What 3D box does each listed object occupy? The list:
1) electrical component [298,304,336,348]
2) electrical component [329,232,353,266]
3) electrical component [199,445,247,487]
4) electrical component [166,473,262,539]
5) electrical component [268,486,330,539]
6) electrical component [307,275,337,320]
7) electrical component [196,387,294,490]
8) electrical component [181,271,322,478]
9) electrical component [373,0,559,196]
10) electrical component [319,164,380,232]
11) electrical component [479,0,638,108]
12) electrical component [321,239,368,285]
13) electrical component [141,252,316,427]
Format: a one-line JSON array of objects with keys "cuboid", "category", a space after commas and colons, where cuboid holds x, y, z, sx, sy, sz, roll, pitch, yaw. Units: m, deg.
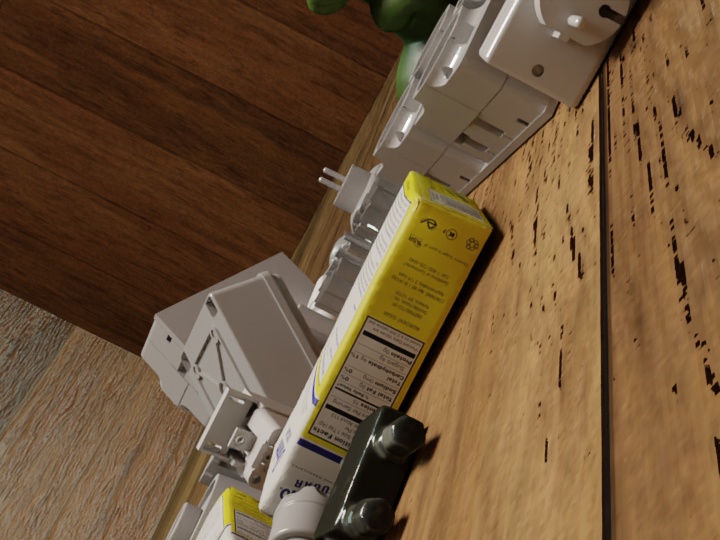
[{"cuboid": [-0.047, 0.049, 0.820, 0.043, 0.081, 0.043, -62, 5, 10], "category": "electrical component"}, {"cuboid": [-0.002, -0.011, 0.890, 0.043, 0.043, 0.062, -62, 4, 14], "category": "electrical component"}, {"cuboid": [-0.082, 0.142, 0.847, 0.089, 0.056, 0.050, -57, 8, 47], "category": "electrical component"}, {"cuboid": [-0.112, 0.205, 0.804, 0.108, 0.060, 0.108, -62, 5, 10], "category": "electrical component"}, {"cuboid": [-0.026, 0.129, 0.489, 0.035, 0.035, 0.061, -60, 8, 31], "category": "electrical component"}, {"cuboid": [-0.025, 0.036, 0.892, 0.040, 0.040, 0.078, -59, 7, 38], "category": "electrical component"}, {"cuboid": [-0.051, 0.107, 0.647, 0.042, 0.081, 0.064, -63, 27, 4], "category": "electrical component"}, {"cuboid": [-0.071, 0.075, 0.755, 0.056, 0.108, 0.108, -20, -20, -30], "category": "electrical component"}, {"cuboid": [0.068, -0.114, 0.618, 0.105, 0.060, 0.186, -65, 6, -16], "category": "electrical component"}, {"cuboid": [0.004, -0.060, 0.870, 0.043, 0.079, 0.077, -61, 5, 30], "category": "electrical component"}, {"cuboid": [0.094, -0.116, 0.462, 0.083, 0.047, 0.075, -62, 6, 14], "category": "electrical component"}, {"cuboid": [0.000, 0.000, 0.817, 0.062, 0.043, 0.043, -58, 7, 33], "category": "electrical component"}, {"cuboid": [-0.097, 0.059, 0.910, 0.150, 0.089, 0.061, -29, -23, -45], "category": "electrical component"}]
